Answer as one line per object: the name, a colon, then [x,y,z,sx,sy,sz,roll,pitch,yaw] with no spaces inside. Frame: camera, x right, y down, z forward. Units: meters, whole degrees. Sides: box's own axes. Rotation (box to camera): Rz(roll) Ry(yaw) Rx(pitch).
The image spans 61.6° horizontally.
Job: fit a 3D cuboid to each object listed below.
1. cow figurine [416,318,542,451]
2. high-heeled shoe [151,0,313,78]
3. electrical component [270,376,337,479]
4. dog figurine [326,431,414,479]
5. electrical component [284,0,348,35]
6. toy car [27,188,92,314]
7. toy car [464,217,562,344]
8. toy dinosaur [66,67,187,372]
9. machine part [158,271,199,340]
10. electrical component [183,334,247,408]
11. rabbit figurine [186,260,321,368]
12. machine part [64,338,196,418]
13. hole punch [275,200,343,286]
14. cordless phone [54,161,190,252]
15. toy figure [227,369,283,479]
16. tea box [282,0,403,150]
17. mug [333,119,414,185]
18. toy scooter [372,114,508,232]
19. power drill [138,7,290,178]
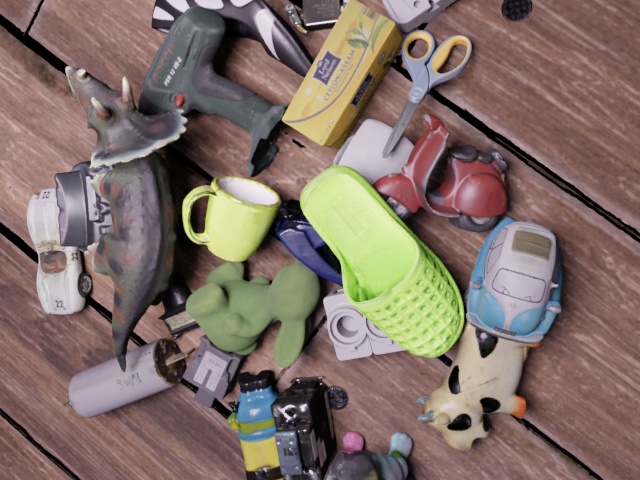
cow figurine: [0.201,0.186,0.704,0.127,0.085,0.194,11,102,6]
high-heeled shoe: [-0.125,-0.272,0.733,0.145,0.086,0.249,-42,80,16]
electrical component: [-0.023,0.263,0.743,0.058,0.134,0.114,-10,92,14]
dog figurine: [0.054,0.345,0.691,0.109,0.219,0.191,1,96,17]
electrical component: [0.006,-0.309,0.712,0.102,0.045,0.078,5,99,14]
toy car: [-0.414,0.019,0.850,0.074,0.056,0.201,-4,96,14]
toy car: [0.243,0.034,0.642,0.109,0.102,0.161,18,65,13]
toy dinosaur: [-0.235,-0.014,0.691,0.131,0.192,0.404,-6,93,-24]
machine part: [-0.228,0.079,0.823,0.084,0.039,0.138,-27,92,24]
electrical component: [-0.165,0.205,0.816,0.075,0.048,0.119,31,101,9]
rabbit figurine: [-0.072,0.096,0.739,0.170,0.121,0.159,-21,100,21]
machine part: [-0.300,0.215,0.835,0.243,0.079,0.079,-22,91,16]
hole punch: [-0.001,-0.002,0.712,0.116,0.142,0.092,13,104,1]
cordless phone: [-0.291,-0.050,0.811,0.184,0.089,0.146,-2,95,3]
toy figure: [-0.084,0.285,0.784,0.082,0.089,0.180,-7,97,21]
tea box: [0.032,-0.206,0.692,0.068,0.098,0.169,35,105,8]
mug: [0.055,-0.094,0.700,0.110,0.080,0.107,29,84,41]
toy scooter: [0.156,-0.081,0.652,0.184,0.075,0.135,3,115,-16]
power drill: [-0.149,-0.178,0.740,0.207,0.086,0.232,39,129,6]
